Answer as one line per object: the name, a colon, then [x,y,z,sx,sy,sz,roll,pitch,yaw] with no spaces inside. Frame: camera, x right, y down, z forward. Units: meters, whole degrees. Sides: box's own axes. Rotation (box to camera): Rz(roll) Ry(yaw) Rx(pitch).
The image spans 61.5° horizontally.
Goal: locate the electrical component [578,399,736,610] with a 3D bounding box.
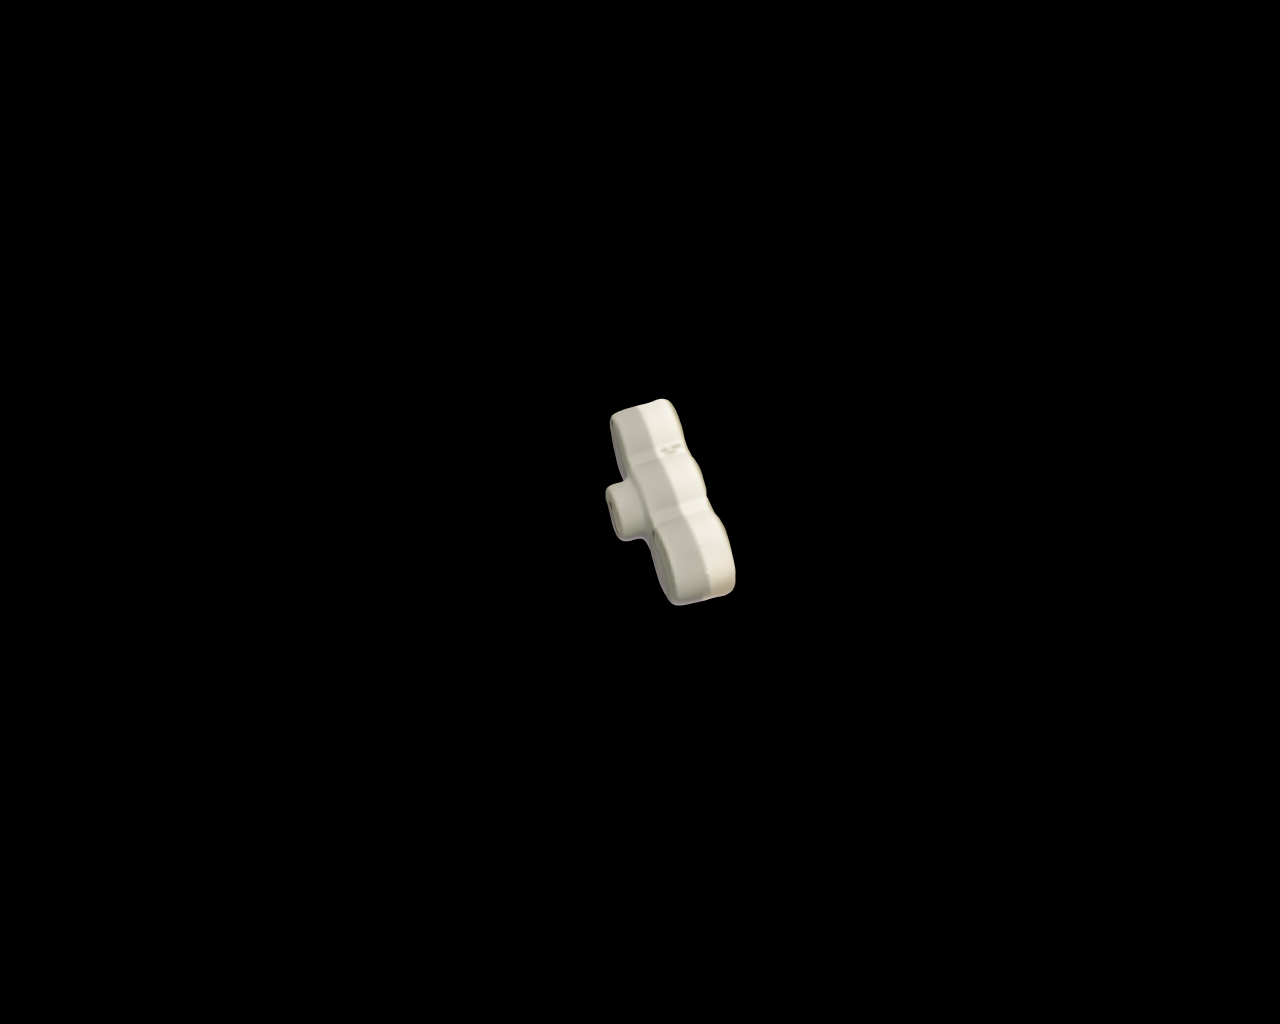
electrical component: [0.001,-0.003,0.650,0.074,0.138,0.052,-15,-32,-9]
